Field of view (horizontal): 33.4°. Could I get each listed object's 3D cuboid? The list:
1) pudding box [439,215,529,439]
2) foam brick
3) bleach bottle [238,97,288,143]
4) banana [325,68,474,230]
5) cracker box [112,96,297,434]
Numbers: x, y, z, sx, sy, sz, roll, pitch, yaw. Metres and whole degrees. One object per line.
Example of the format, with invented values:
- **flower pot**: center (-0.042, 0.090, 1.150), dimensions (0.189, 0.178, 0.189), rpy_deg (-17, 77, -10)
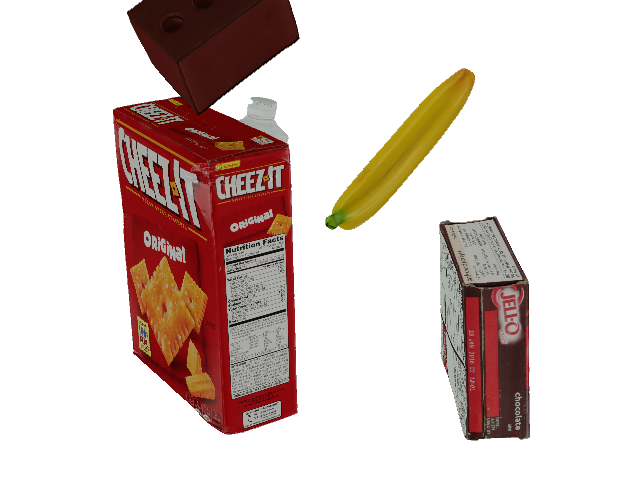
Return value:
- **pudding box**: center (0.090, 0.045, 0.594), dimensions (0.039, 0.090, 0.113), rpy_deg (-3, 19, -1)
- **foam brick**: center (-0.060, -0.122, 0.609), dimensions (0.078, 0.053, 0.051), rpy_deg (-39, -26, -9)
- **bleach bottle**: center (-0.074, -0.033, 1.190), dimensions (0.102, 0.251, 0.068), rpy_deg (-1, 19, -32)
- **banana**: center (0.073, -0.075, 0.978), dimensions (0.037, 0.197, 0.070), rpy_deg (42, -11, -5)
- **cracker box**: center (-0.090, 0.015, 0.804), dimensions (0.072, 0.214, 0.164), rpy_deg (-15, 26, -30)
